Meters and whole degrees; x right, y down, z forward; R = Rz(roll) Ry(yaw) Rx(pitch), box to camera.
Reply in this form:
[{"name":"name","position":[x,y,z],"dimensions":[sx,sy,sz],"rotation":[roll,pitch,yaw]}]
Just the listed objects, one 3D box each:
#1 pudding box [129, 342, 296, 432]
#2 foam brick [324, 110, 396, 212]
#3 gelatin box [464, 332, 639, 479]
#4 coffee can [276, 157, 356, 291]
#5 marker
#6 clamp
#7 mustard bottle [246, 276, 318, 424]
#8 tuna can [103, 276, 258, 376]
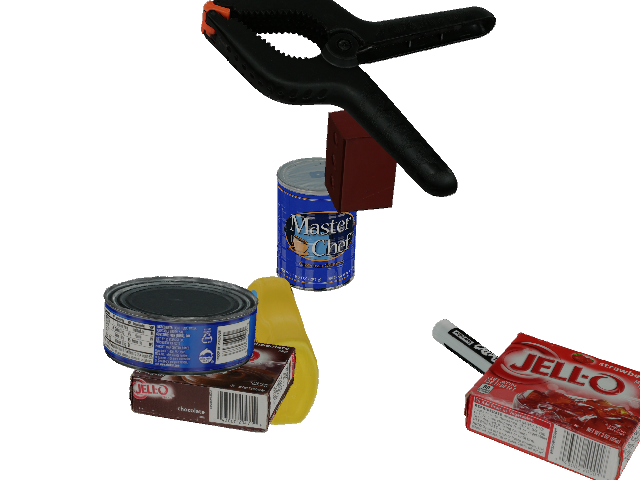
[{"name":"pudding box","position":[-0.084,0.110,0.853],"dimensions":[0.113,0.039,0.090],"rotation":[9,21,10]},{"name":"foam brick","position":[0.036,-0.072,0.946],"dimensions":[0.051,0.078,0.053],"rotation":[-5,35,-12]},{"name":"gelatin box","position":[0.135,0.090,0.594],"dimensions":[0.089,0.030,0.073],"rotation":[18,32,28]},{"name":"coffee can","position":[-0.005,-0.021,1.351],"dimensions":[0.103,0.140,0.103],"rotation":[1,27,-1]},{"name":"marker","position":[0.128,0.094,0.805],"dimensions":[0.020,0.020,0.121],"rotation":[0,23,-35]},{"name":"clamp","position":[0.017,-0.117,0.744],"dimensions":[0.210,0.164,0.036],"rotation":[12,-31,-5]},{"name":"mustard bottle","position":[-0.046,0.091,1.064],"dimensions":[0.058,0.096,0.192],"rotation":[-3,28,-10]},{"name":"tuna can","position":[-0.078,0.047,0.598],"dimensions":[0.086,0.034,0.086],"rotation":[4,12,-1]}]
